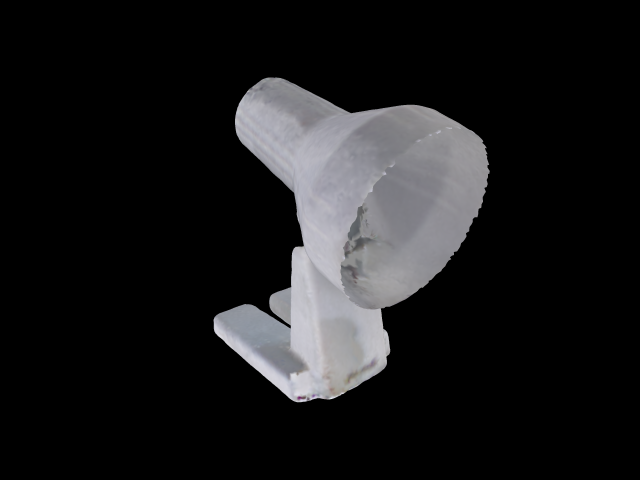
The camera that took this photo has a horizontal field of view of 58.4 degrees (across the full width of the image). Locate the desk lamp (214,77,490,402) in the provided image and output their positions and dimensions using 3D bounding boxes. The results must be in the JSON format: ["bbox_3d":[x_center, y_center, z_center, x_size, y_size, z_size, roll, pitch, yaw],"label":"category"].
[{"bbox_3d":[0.004,0.001,0.400,0.118,0.214,0.202,-17,27,-37],"label":"desk lamp"}]
